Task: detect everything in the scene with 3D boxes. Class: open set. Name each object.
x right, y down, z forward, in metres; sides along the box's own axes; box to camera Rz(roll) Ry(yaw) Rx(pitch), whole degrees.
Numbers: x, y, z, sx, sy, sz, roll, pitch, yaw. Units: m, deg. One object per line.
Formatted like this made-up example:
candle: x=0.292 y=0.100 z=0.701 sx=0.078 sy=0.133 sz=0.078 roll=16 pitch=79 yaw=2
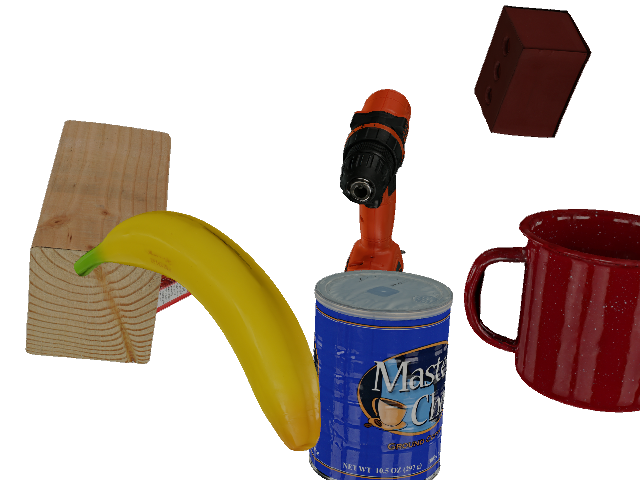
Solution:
gelatin box: x=-0.170 y=0.033 z=1.044 sx=0.089 sy=0.030 sz=0.073 roll=23 pitch=31 yaw=30
coffee can: x=0.044 y=0.103 z=0.808 sx=0.103 sy=0.140 sz=0.103 roll=2 pitch=15 yaw=-1
banana: x=-0.058 y=0.034 z=0.585 sx=0.198 sy=0.070 sz=0.037 roll=34 pitch=18 yaw=34
wood block: x=-0.166 y=-0.006 z=0.824 sx=0.090 sy=0.091 sz=0.206 roll=7 pitch=29 yaw=-10
foam brick: x=0.149 y=-0.120 z=0.759 sx=0.051 sy=0.053 sz=0.078 roll=0 pitch=-45 yaw=-14
power drill: x=0.049 y=-0.026 z=0.982 sx=0.057 sy=0.188 sz=0.184 roll=8 pitch=31 yaw=9
mug: x=0.132 y=0.034 z=0.545 sx=0.117 sy=0.081 sz=0.093 roll=5 pitch=17 yaw=3
